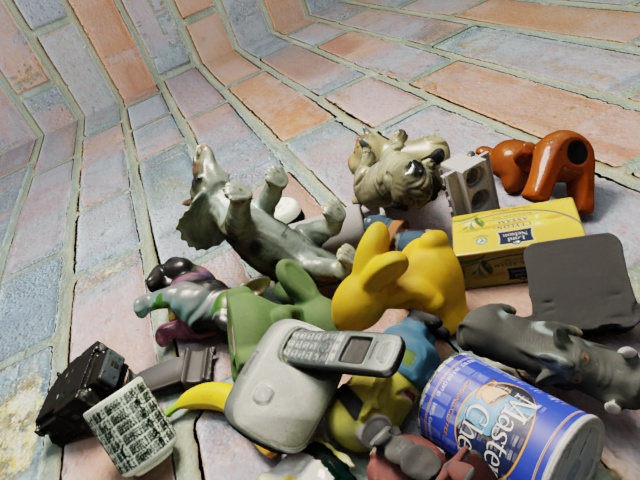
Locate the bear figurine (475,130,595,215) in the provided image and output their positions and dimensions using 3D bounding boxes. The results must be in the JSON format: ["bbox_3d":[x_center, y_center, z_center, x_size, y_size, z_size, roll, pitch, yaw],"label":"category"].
[{"bbox_3d":[0.336,-0.108,0.864,0.196,0.120,0.132,176,107,-70],"label":"bear figurine"}]

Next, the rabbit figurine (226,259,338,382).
[{"bbox_3d":[-0.041,0.117,0.747,0.170,0.121,0.159,-3,58,-16],"label":"rabbit figurine"}]

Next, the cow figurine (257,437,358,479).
[{"bbox_3d":[0.018,0.270,0.533,0.098,0.068,0.168,-33,35,-28],"label":"cow figurine"}]

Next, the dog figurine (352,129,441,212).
[{"bbox_3d":[0.113,-0.083,0.893,0.172,0.121,0.191,-52,8,28],"label":"dog figurine"}]

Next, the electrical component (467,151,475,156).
[{"bbox_3d":[0.284,-0.136,0.997,0.063,0.021,0.094,6,43,37],"label":"electrical component"}]

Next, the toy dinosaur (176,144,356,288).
[{"bbox_3d":[-0.060,0.007,0.835,0.131,0.405,0.192,-56,4,-40],"label":"toy dinosaur"}]

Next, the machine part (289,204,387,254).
[{"bbox_3d":[-0.002,-0.003,0.924,0.243,0.079,0.079,-15,33,8],"label":"machine part"}]

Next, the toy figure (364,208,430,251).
[{"bbox_3d":[0.133,0.004,0.835,0.155,0.057,0.064,29,55,36],"label":"toy figure"}]

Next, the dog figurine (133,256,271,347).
[{"bbox_3d":[-0.167,0.093,0.864,0.219,0.108,0.192,-9,32,12],"label":"dog figurine"}]

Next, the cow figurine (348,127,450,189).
[{"bbox_3d":[0.145,-0.153,1.008,0.195,0.127,0.085,-5,33,21],"label":"cow figurine"}]

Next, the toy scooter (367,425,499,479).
[{"bbox_3d":[0.106,0.222,0.485,0.075,0.135,0.184,-42,37,-25],"label":"toy scooter"}]

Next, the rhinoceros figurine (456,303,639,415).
[{"bbox_3d":[0.240,0.115,0.561,0.191,0.112,0.073,18,85,39],"label":"rhinoceros figurine"}]

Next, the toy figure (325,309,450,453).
[{"bbox_3d":[0.080,0.164,0.625,0.180,0.082,0.089,-55,22,-20],"label":"toy figure"}]

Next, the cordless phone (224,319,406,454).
[{"bbox_3d":[0.000,0.157,0.570,0.184,0.088,0.146,-10,38,43],"label":"cordless phone"}]

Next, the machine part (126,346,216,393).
[{"bbox_3d":[-0.222,0.203,0.795,0.139,0.039,0.084,-16,38,6],"label":"machine part"}]

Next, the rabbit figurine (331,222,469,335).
[{"bbox_3d":[0.095,0.064,0.693,0.173,0.162,0.122,-20,42,-7],"label":"rabbit figurine"}]

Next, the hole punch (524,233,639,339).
[{"bbox_3d":[0.312,0.064,0.653,0.142,0.092,0.116,-7,67,18],"label":"hole punch"}]

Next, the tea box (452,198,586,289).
[{"bbox_3d":[0.277,0.005,0.757,0.170,0.068,0.098,-10,34,17],"label":"tea box"}]

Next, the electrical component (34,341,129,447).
[{"bbox_3d":[-0.346,0.219,0.792,0.134,0.058,0.115,-36,31,16],"label":"electrical component"}]
